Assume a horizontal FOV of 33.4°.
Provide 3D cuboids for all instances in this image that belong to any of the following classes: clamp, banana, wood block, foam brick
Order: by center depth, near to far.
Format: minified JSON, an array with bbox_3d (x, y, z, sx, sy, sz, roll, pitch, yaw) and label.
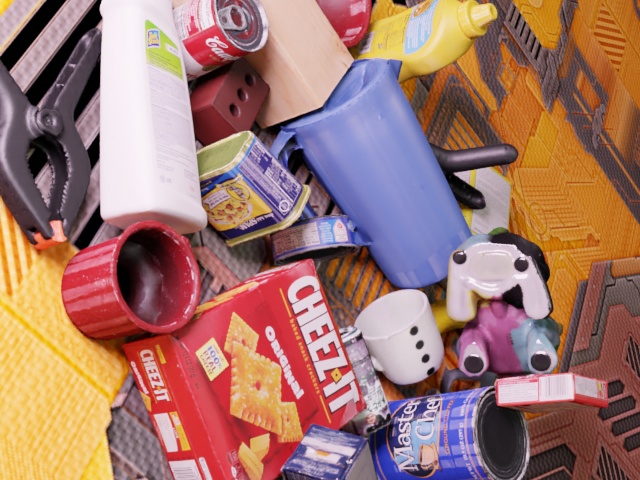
[{"bbox_3d":[-0.228,-0.098,0.885,0.164,0.036,0.210,-8,83,-52],"label":"clamp"},{"bbox_3d":[-0.093,-0.134,1.041,0.053,0.051,0.078,46,47,-30],"label":"foam brick"},{"bbox_3d":[-0.069,-0.227,1.070,0.206,0.090,0.090,54,44,-24],"label":"wood block"},{"bbox_3d":[0.141,-0.087,1.235,0.171,0.120,0.039,11,52,-18],"label":"clamp"},{"bbox_3d":[0.162,0.101,1.275,0.197,0.037,0.070,-8,110,-48],"label":"banana"}]

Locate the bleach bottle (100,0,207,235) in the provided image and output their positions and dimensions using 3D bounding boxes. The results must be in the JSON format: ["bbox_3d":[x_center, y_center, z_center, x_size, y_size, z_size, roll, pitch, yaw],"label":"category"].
[{"bbox_3d":[-0.152,-0.134,0.946,0.102,0.068,0.251,24,59,-64],"label":"bleach bottle"}]

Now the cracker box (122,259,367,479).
[{"bbox_3d":[-0.060,0.127,0.977,0.213,0.072,0.164,-27,99,-50],"label":"cracker box"}]

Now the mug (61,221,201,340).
[{"bbox_3d":[-0.154,0.032,0.892,0.093,0.082,0.117,59,42,-17],"label":"mug"}]

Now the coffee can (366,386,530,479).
[{"bbox_3d":[0.133,0.212,1.118,0.102,0.141,0.103,19,64,-45],"label":"coffee can"}]

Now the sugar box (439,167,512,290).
[{"bbox_3d":[0.195,-0.010,1.340,0.093,0.048,0.176,32,59,-39],"label":"sugar box"}]

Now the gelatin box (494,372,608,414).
[{"bbox_3d":[0.232,0.153,1.069,0.073,0.089,0.030,18,67,-46],"label":"gelatin box"}]

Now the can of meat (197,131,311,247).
[{"bbox_3d":[-0.075,-0.048,0.996,0.084,0.102,0.057,46,48,-27],"label":"can of meat"}]

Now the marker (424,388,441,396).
[{"bbox_3d":[0.162,0.216,1.246,0.121,0.020,0.020,48,46,-28],"label":"marker"}]

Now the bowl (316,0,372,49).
[{"bbox_3d":[-0.014,-0.280,1.179,0.161,0.055,0.162,19,64,-45],"label":"bowl"}]

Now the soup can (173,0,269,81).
[{"bbox_3d":[-0.108,-0.194,1.003,0.068,0.102,0.068,19,64,-45],"label":"soup can"}]

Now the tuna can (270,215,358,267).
[{"bbox_3d":[-0.007,0.001,1.070,0.085,0.086,0.034,1,75,-49],"label":"tuna can"}]

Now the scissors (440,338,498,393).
[{"bbox_3d":[0.210,0.152,1.305,0.201,0.016,0.096,-5,106,-49],"label":"scissors"}]

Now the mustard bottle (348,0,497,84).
[{"bbox_3d":[0.114,-0.225,1.201,0.058,0.192,0.096,41,50,-33],"label":"mustard bottle"}]

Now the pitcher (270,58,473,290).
[{"bbox_3d":[0.061,-0.060,1.150,0.242,0.149,0.145,58,27,-24],"label":"pitcher"}]
